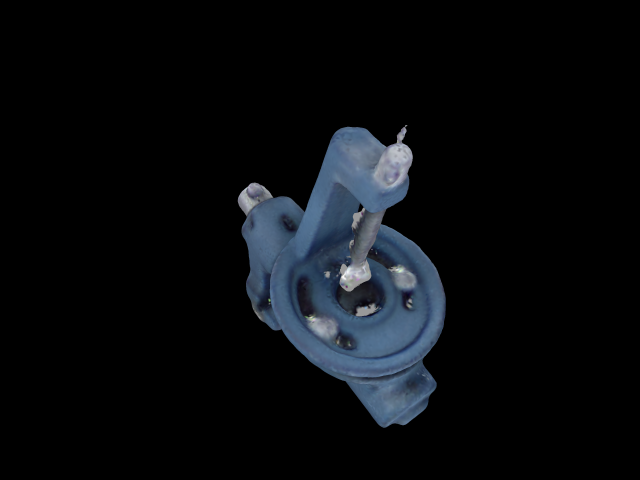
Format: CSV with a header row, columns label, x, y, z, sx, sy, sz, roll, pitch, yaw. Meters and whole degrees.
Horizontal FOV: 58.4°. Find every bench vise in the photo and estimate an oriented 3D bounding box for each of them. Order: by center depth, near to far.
label,x,y,z,sx,sy,sz,roll,pitch,yaw
bench vise,-0.003,0.008,0.393,0.206,0.220,0.122,25,49,25
